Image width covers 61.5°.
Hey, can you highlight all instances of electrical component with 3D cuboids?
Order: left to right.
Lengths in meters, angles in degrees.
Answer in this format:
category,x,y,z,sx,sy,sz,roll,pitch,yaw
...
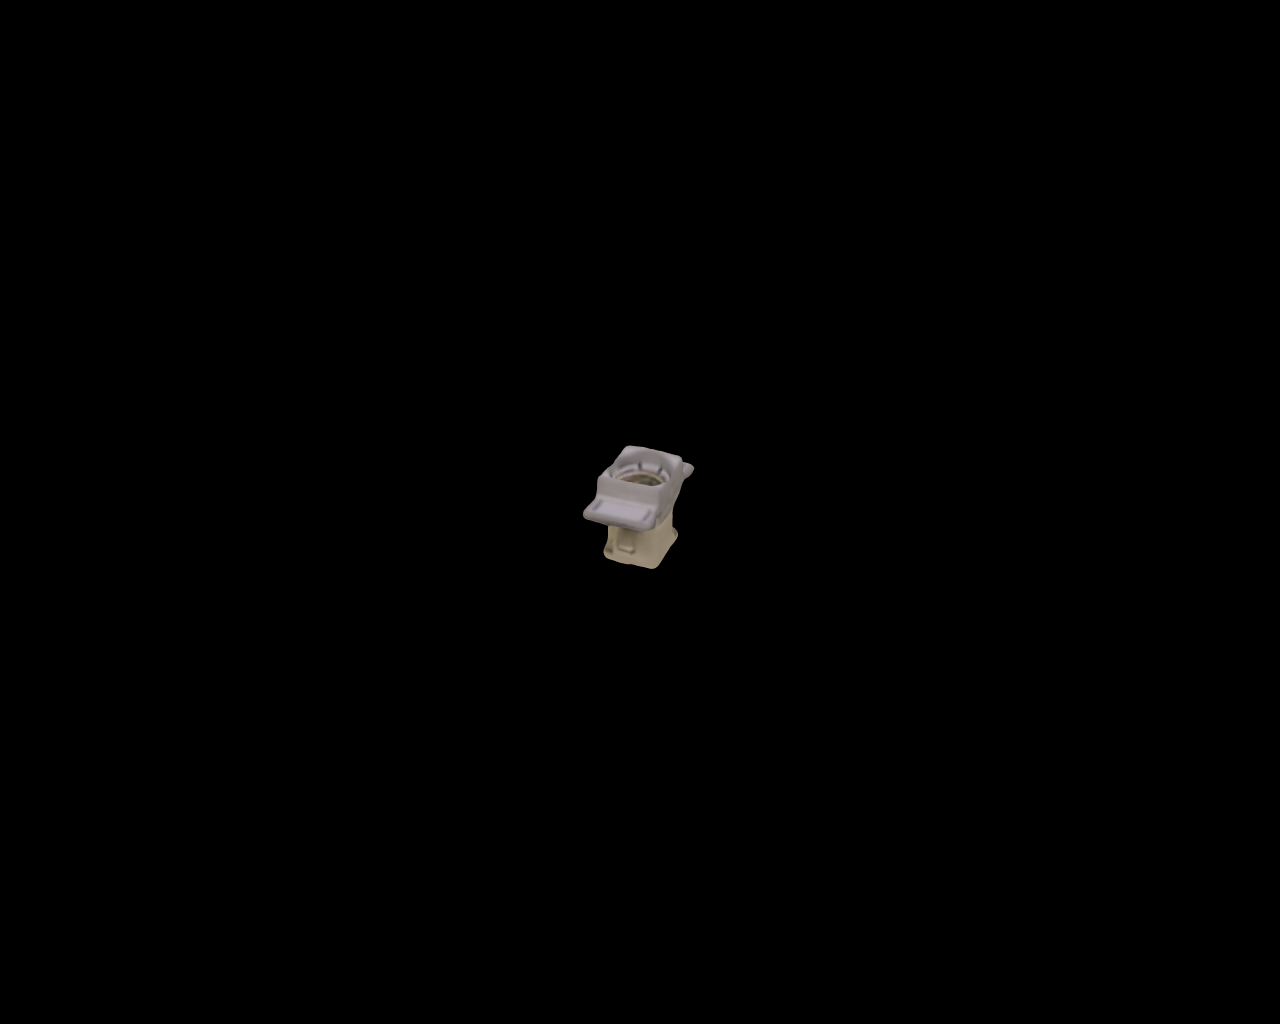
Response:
category,x,y,z,sx,sy,sz,roll,pitch,yaw
electrical component,0.001,-0.003,0.650,0.042,0.063,0.081,12,33,19
